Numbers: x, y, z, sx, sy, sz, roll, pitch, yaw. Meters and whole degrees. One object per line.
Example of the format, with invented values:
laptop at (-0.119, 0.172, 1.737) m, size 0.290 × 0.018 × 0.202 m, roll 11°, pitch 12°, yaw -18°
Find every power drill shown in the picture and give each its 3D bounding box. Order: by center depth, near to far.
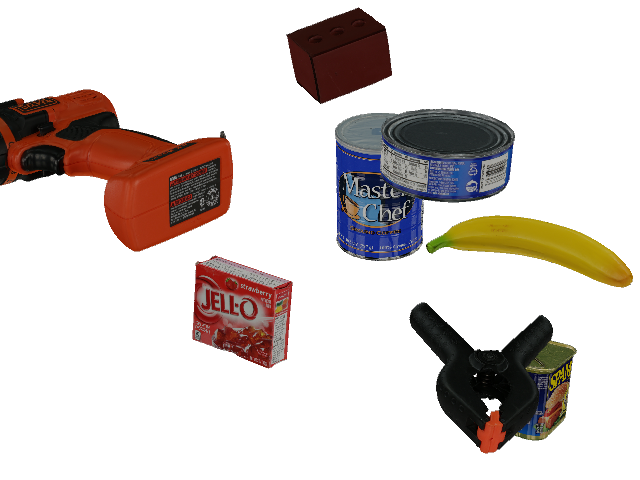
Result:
power drill at (-0.168, -0.050, 0.718) m, size 0.188 × 0.057 × 0.184 m, roll 20°, pitch 32°, yaw 32°

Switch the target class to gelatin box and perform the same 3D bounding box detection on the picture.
gelatin box at (-0.069, 0.061, 0.917) m, size 0.089 × 0.073 × 0.030 m, roll 17°, pitch 22°, yaw 31°

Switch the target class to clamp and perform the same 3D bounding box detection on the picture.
clamp at (0.141, 0.104, 0.852) m, size 0.120 × 0.039 × 0.171 m, roll -3°, pitch 32°, yaw -3°

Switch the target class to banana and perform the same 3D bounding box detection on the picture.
banana at (0.207, 0.008, 1.039) m, size 0.198 × 0.037 × 0.069 m, roll 8°, pitch 47°, yaw 23°

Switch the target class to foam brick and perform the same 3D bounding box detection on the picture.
foam brick at (0.018, -0.168, 0.968) m, size 0.078 × 0.051 × 0.053 m, roll -24°, pitch 40°, yaw -15°

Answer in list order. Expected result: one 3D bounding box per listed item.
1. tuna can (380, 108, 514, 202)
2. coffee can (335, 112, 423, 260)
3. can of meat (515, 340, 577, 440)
tuna can at (0.081, -0.056, 0.693) m, size 0.086 × 0.034 × 0.086 m, roll 1°, pitch 26°, yaw -1°
coffee can at (0.068, -0.062, 1.223) m, size 0.103 × 0.140 × 0.103 m, roll -1°, pitch 30°, yaw 0°
can of meat at (0.240, 0.164, 1.180) m, size 0.058 × 0.084 × 0.101 m, roll 12°, pitch 16°, yaw 30°
